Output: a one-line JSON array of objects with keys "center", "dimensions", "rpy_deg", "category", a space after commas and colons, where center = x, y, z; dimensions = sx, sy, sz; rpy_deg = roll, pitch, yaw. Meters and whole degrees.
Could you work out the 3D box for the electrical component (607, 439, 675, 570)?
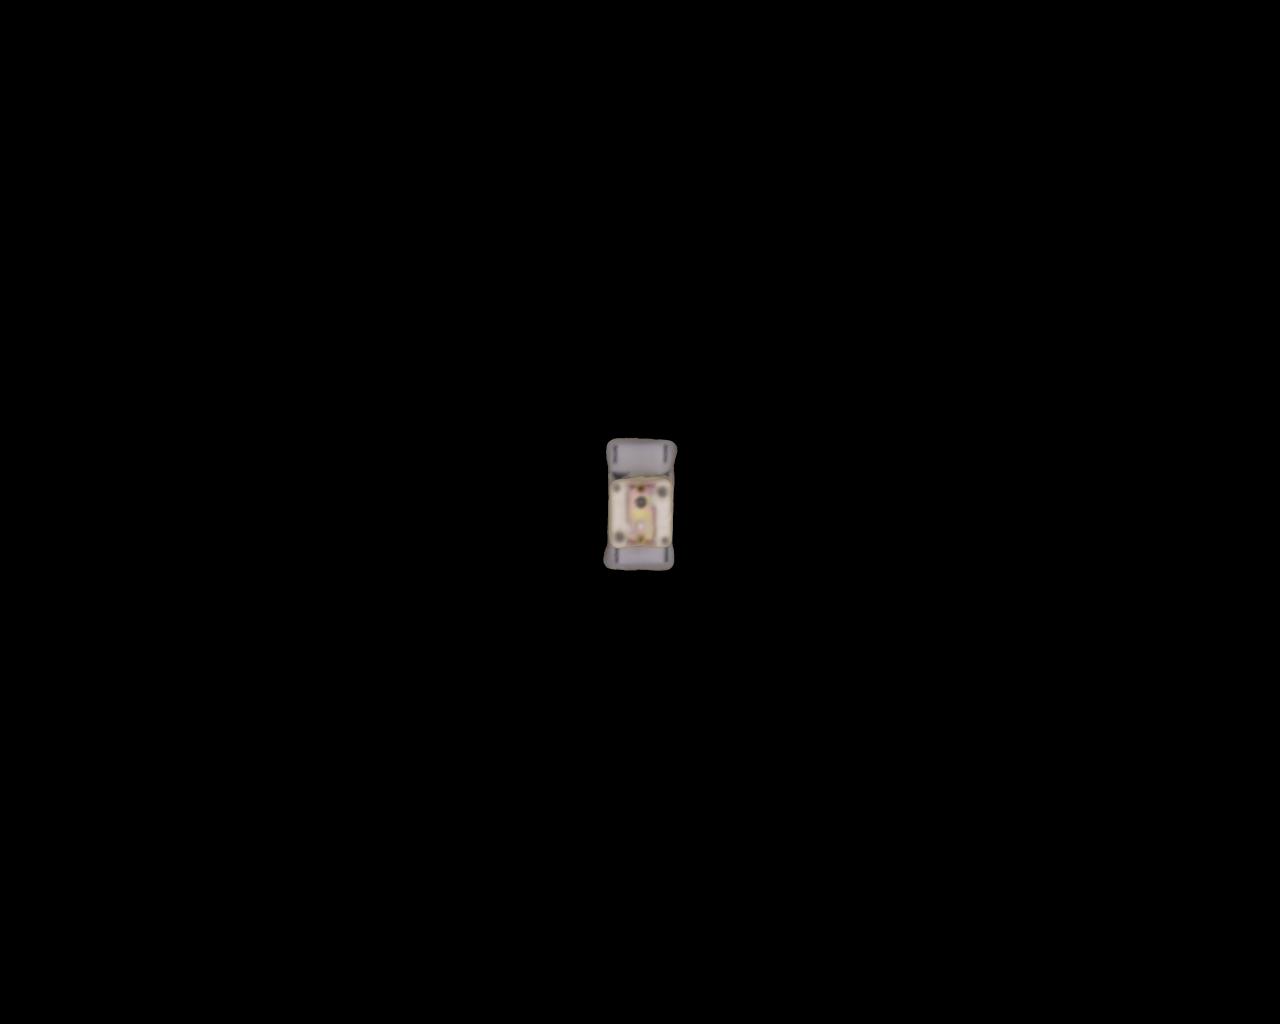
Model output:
[{"center": [0.001, -0.003, 0.650], "dimensions": [0.042, 0.081, 0.064], "rpy_deg": [0, 8, 0], "category": "electrical component"}]
